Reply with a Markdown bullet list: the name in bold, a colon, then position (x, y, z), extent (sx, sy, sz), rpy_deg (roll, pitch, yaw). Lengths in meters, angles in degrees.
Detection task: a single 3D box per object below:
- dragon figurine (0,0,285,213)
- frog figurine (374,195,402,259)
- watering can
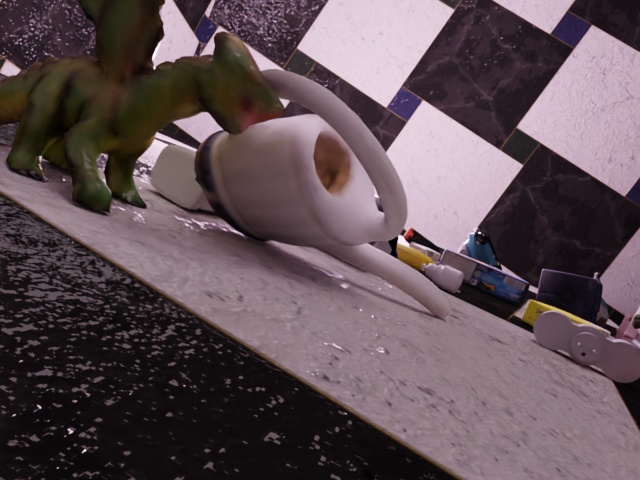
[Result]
- **dragon figurine**: position (-0.218, -0.169, 0.492), extent (0.413, 0.241, 0.122), rpy_deg (27, 10, 20)
- **frog figurine**: position (0.065, -0.039, 0.912), extent (0.138, 0.120, 0.162), rpy_deg (-3, 31, -31)
- **watering can**: position (0.002, -0.028, 0.564), extent (0.224, 0.106, 0.341), rpy_deg (1, -43, 41)
